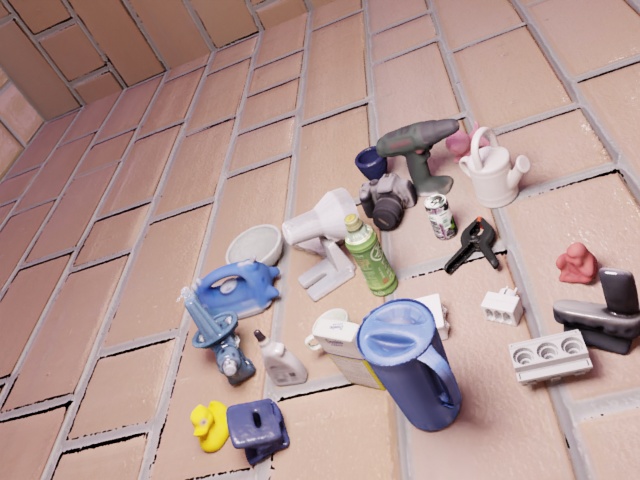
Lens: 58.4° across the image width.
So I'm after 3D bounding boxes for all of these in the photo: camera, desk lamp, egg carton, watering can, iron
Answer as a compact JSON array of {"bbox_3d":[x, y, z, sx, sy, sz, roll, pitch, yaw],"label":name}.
[{"bbox_3d":[0.162,-0.098,1.476,0.142,0.101,0.137,-4,44,29],"label":"camera"},{"bbox_3d":[0.012,0.005,1.360,0.203,0.214,0.117,-35,38,-7],"label":"desk lamp"},{"bbox_3d":[-0.008,-0.012,1.512,0.149,0.070,0.107,15,55,42],"label":"egg carton"},{"bbox_3d":[0.403,-0.177,1.335,0.172,0.195,0.101,-4,44,29],"label":"watering can"},{"bbox_3d":[-0.234,0.120,1.445,0.258,0.142,0.118,-20,38,12],"label":"iron"}]

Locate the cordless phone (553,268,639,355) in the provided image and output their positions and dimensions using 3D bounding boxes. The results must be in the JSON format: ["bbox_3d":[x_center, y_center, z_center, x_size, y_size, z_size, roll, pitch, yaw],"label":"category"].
[{"bbox_3d":[0.473,0.100,0.980,0.147,0.185,0.094,5,49,36],"label":"cordless phone"}]

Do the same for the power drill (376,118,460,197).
[{"bbox_3d":[0.264,-0.211,1.451,0.228,0.209,0.076,0,46,33],"label":"power drill"}]

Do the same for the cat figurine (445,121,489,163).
[{"bbox_3d":[0.381,-0.260,1.508,0.128,0.118,0.067,-40,39,-14],"label":"cat figurine"}]

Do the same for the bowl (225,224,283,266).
[{"bbox_3d":[-0.166,0.038,1.551,0.167,0.075,0.167,-17,39,15],"label":"bowl"}]

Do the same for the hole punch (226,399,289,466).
[{"bbox_3d":[-0.124,0.367,1.133,0.101,0.091,0.108,-29,37,0],"label":"hole punch"}]

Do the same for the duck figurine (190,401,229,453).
[{"bbox_3d":[-0.235,0.377,1.196,0.077,0.086,0.104,-14,40,19],"label":"duck figurine"}]

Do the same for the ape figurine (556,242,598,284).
[{"bbox_3d":[0.498,0.040,1.109,0.076,0.092,0.077,-28,37,1],"label":"ape figurine"}]

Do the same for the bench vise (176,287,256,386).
[{"bbox_3d":[-0.226,0.204,1.278,0.122,0.220,0.206,-44,40,-18],"label":"bench vise"}]

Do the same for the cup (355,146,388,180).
[{"bbox_3d":[0.163,-0.210,1.609,0.118,0.095,0.091,-42,39,-16],"label":"cup"}]

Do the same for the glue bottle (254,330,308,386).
[{"bbox_3d":[-0.092,0.241,1.189,0.078,0.174,0.037,-12,41,21],"label":"glue bottle"}]
